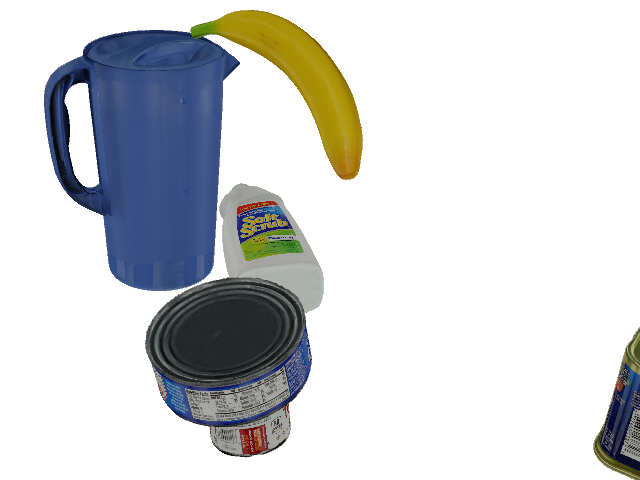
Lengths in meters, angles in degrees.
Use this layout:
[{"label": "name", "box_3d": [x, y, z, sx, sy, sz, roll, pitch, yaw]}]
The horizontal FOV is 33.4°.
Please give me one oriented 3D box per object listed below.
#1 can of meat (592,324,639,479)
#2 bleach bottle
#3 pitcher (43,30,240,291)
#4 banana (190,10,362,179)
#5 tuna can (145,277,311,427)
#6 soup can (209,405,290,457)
[{"label": "can of meat", "box_3d": [0.224, 0.094, 0.695, 0.057, 0.084, 0.101, 22, 37, 23]}, {"label": "bleach bottle", "box_3d": [-0.074, -0.001, 1.225, 0.102, 0.068, 0.251, -7, 29, -14]}, {"label": "pitcher", "box_3d": [-0.169, -0.076, 1.045, 0.149, 0.243, 0.144, 11, 27, 16]}, {"label": "banana", "box_3d": [-0.020, -0.134, 0.887, 0.198, 0.069, 0.037, 44, 3, 20]}, {"label": "tuna can", "box_3d": [-0.048, 0.059, 0.571, 0.086, 0.034, 0.086, -6, 36, 4]}, {"label": "soup can", "box_3d": [-0.061, 0.112, 0.848, 0.068, 0.102, 0.068, -4, 26, 2]}]
